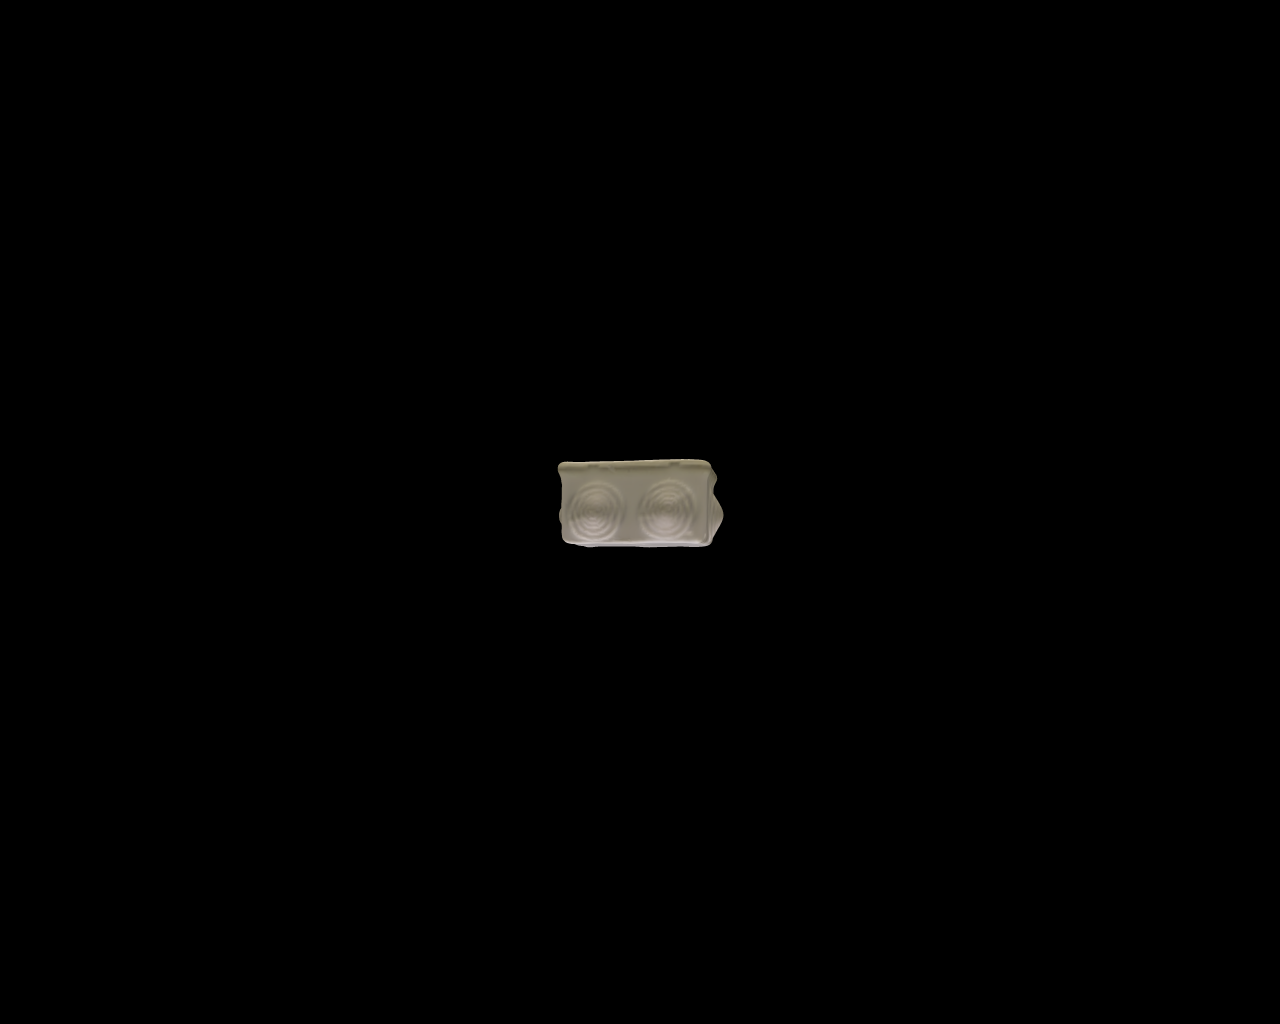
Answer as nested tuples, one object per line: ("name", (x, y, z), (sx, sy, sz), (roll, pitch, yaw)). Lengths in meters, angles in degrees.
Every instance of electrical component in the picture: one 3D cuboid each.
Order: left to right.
("electrical component", (0.001, -0.003, 0.650), (0.100, 0.048, 0.099), (0, -3, 7))
